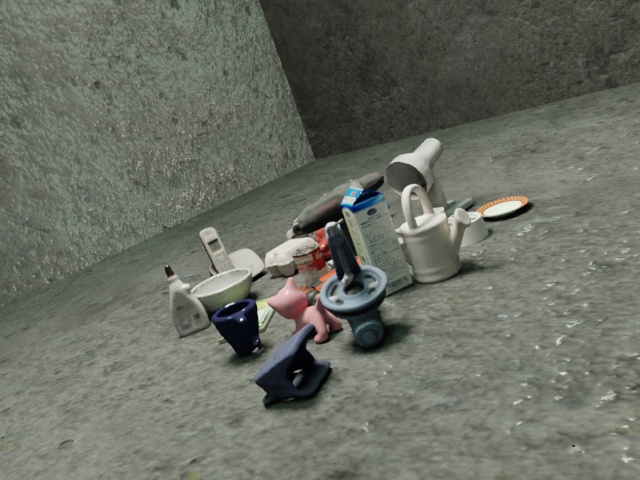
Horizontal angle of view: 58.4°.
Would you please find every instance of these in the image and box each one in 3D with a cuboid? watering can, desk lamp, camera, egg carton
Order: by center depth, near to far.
[{"bbox_3d":[0.218,-0.021,1.150,0.172,0.194,0.101,-15,14,19],"label":"watering can"},{"bbox_3d":[0.288,-0.152,1.523,0.117,0.214,0.204,-4,20,48],"label":"desk lamp"},{"bbox_3d":[-0.078,0.045,1.581,0.107,0.069,0.151,-6,19,44],"label":"egg carton"},{"bbox_3d":[-0.023,-0.033,1.745,0.143,0.101,0.137,-16,14,15],"label":"camera"}]

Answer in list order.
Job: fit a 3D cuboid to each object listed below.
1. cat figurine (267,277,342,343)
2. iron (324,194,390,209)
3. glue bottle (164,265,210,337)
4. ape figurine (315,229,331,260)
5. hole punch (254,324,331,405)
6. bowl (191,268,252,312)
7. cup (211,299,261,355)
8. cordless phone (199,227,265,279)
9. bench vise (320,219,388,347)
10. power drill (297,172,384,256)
[{"bbox_3d":[-0.035,0.128,1.086,0.127,0.118,0.067,-7,18,42],"label":"cat figurine"},{"bbox_3d":[0.078,-0.101,1.781,0.257,0.141,0.119,-11,16,34],"label":"iron"},{"bbox_3d":[-0.325,0.138,1.346,0.078,0.173,0.037,-21,14,-3],"label":"glue bottle"},{"bbox_3d":[0.014,0.006,1.558,0.076,0.092,0.078,-12,15,28],"label":"ape figurine"},{"bbox_3d":[-0.051,0.194,0.907,0.101,0.091,0.109,-14,15,25],"label":"hole punch"},{"bbox_3d":[-0.239,0.136,1.442,0.167,0.075,0.167,-19,13,5],"label":"bowl"},{"bbox_3d":[-0.149,0.176,1.109,0.092,0.095,0.117,-24,14,-18],"label":"cup"},{"bbox_3d":[-0.251,0.039,1.604,0.148,0.185,0.093,-31,17,-38],"label":"cordless phone"},{"bbox_3d":[0.040,0.063,1.017,0.122,0.220,0.207,-24,14,-15],"label":"bench vise"},{"bbox_3d":[0.072,-0.034,1.379,0.229,0.208,0.075,-18,14,6],"label":"power drill"}]
